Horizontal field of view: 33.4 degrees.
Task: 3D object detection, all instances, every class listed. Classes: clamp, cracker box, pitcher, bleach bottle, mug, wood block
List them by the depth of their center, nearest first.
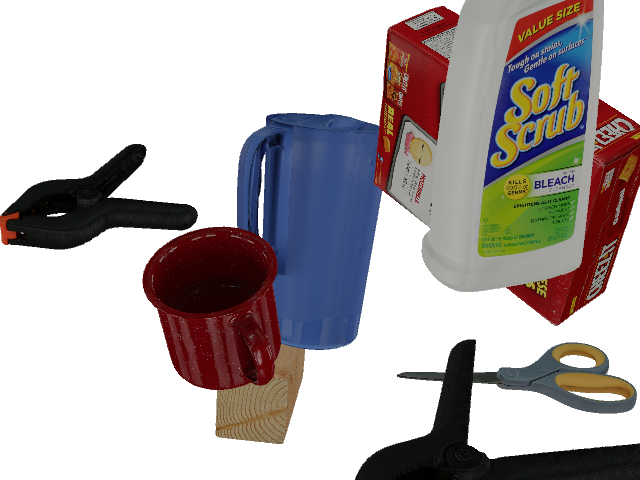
[{"bbox_3d":[0.114,-0.096,0.626,0.102,0.251,0.068,-9,29,-14],"label":"bleach bottle"},{"bbox_3d":[0.083,0.137,0.656,0.209,0.036,0.165,-23,37,-28],"label":"clamp"},{"bbox_3d":[-0.065,0.056,0.744,0.093,0.081,0.117,-28,44,-23],"label":"mug"},{"bbox_3d":[0.140,-0.062,0.835,0.072,0.164,0.214,-30,53,-29],"label":"cracker box"},{"bbox_3d":[-0.210,-0.039,0.973,0.171,0.039,0.120,-10,38,-24],"label":"clamp"},{"bbox_3d":[-0.010,-0.012,1.130,0.149,0.243,0.145,7,12,3],"label":"pitcher"},{"bbox_3d":[-0.076,0.184,1.435,0.091,0.090,0.206,5,16,4],"label":"wood block"}]

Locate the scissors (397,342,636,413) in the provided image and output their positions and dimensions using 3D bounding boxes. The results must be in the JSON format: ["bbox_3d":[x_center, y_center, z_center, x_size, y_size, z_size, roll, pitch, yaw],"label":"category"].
[{"bbox_3d":[0.170,0.109,0.922,0.202,0.016,0.096,10,29,6],"label":"scissors"}]
